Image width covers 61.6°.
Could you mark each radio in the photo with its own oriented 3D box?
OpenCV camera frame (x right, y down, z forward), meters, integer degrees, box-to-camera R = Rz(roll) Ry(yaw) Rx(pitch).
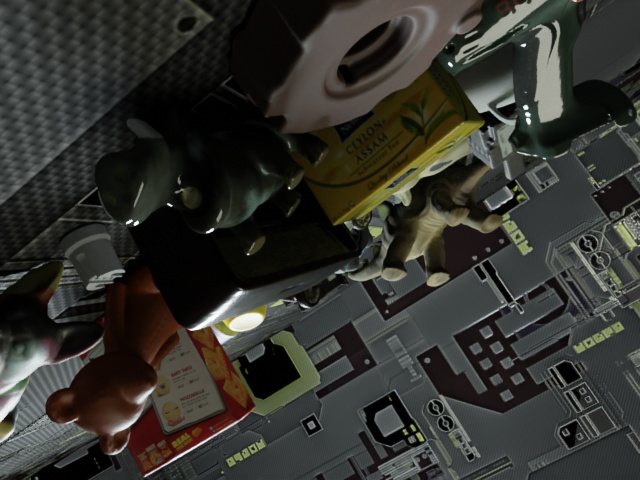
[{"bbox_3d":[-0.062,-0.009,0.508,0.073,0.131,0.229,-38,168,25],"label":"radio"}]

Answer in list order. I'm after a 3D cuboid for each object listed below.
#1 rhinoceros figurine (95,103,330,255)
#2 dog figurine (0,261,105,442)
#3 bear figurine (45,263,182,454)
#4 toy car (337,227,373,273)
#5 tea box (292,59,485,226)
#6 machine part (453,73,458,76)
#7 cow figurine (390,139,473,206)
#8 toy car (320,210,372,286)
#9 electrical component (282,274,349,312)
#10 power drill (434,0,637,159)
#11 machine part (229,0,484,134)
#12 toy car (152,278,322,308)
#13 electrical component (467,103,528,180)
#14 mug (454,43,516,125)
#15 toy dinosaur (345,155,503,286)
[{"bbox_3d":[-0.068,-0.052,0.377,0.073,0.112,0.190,-56,172,27],"label":"rhinoceros figurine"},{"bbox_3d":[-0.296,0.115,0.492,0.219,0.108,0.191,-34,169,-1],"label":"dog figurine"},{"bbox_3d":[-0.192,0.116,0.580,0.132,0.120,0.196,-19,-144,20],"label":"bear figurine"},{"bbox_3d":[0.018,-0.010,0.879,0.103,0.109,0.162,-10,-164,24],"label":"toy car"},{"bbox_3d":[0.061,-0.100,0.531,0.169,0.098,0.068,-40,167,34],"label":"tea box"},{"bbox_3d":[0.152,-0.193,0.529,0.139,0.039,0.084,-40,172,34],"label":"machine part"},{"bbox_3d":[0.145,-0.123,0.732,0.195,0.085,0.127,-32,165,-10],"label":"cow figurine"},{"bbox_3d":[-0.002,-0.002,0.739,0.074,0.056,0.202,19,-116,49],"label":"toy car"},{"bbox_3d":[-0.026,0.077,1.079,0.134,0.115,0.058,-33,166,10],"label":"electrical component"},{"bbox_3d":[0.215,-0.177,0.449,0.232,0.086,0.207,-28,139,11],"label":"power drill"},{"bbox_3d":[0.028,-0.140,0.361,0.179,0.056,0.179,-29,170,-6],"label":"machine part"},{"bbox_3d":[-0.082,0.044,0.587,0.089,0.053,0.202,-5,169,41],"label":"toy car"},{"bbox_3d":[0.225,-0.128,0.660,0.075,0.048,0.119,-40,141,5],"label":"electrical component"},{"bbox_3d":[0.197,-0.173,0.584,0.107,0.109,0.080,-24,167,25],"label":"mug"},{"bbox_3d":[0.158,-0.023,0.887,0.105,0.199,0.471,21,136,-22],"label":"toy dinosaur"}]
